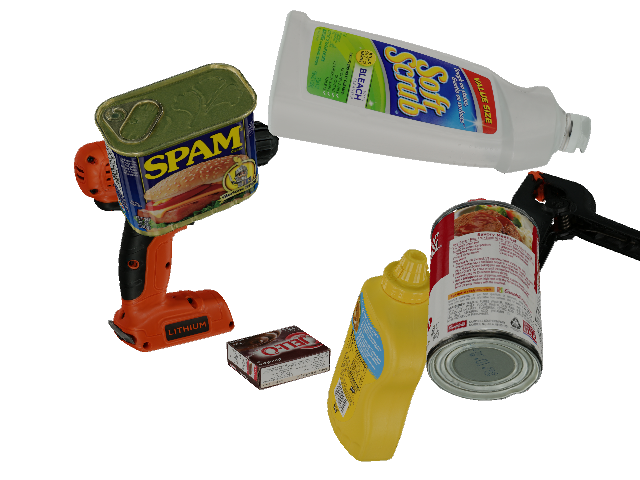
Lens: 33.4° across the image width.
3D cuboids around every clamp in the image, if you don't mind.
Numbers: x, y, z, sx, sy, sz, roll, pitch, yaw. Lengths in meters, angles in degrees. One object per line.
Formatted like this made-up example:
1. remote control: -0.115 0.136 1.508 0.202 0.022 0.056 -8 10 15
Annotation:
1. clamp: 0.233 -0.018 0.987 0.120 0.039 0.171 -2 33 3

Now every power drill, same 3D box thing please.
1. power drill: -0.117 -0.008 0.923 0.184 0.188 0.057 -12 21 -29

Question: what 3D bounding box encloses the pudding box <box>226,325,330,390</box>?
1. pudding box: -0.056 0.155 1.424 0.113 0.039 0.090 -14 23 -30

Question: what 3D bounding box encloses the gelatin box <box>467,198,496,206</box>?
1. gelatin box: 0.195 0.006 1.230 0.030 0.089 0.073 -12 32 -28

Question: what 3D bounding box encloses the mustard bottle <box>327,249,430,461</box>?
1. mustard bottle: 0.054 0.087 0.887 0.058 0.192 0.096 2 37 -17

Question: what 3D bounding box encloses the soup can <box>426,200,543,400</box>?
1. soup can: 0.098 0.036 0.639 0.068 0.102 0.068 5 -40 4

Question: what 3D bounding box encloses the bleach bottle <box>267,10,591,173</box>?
1. bleach bottle: 0.089 -0.112 0.852 0.251 0.102 0.068 10 -25 1

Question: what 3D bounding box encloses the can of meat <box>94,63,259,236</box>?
1. can of meat: -0.092 -0.059 0.713 0.102 0.057 0.084 -22 -37 -17
